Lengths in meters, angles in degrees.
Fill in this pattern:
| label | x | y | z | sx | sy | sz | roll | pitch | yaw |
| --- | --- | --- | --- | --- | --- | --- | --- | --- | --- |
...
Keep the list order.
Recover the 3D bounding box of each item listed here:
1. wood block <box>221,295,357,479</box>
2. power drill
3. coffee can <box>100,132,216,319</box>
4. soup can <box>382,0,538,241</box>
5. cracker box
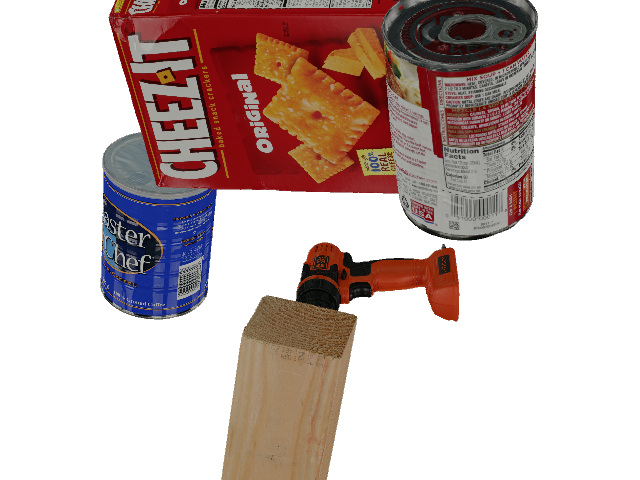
| label | x | y | z | sx | sy | sz | roll | pitch | yaw |
| --- | --- | --- | --- | --- | --- | --- | --- | --- | --- |
| wood block | -0.033 | 0.167 | 0.969 | 0.090 | 0.206 | 0.090 | 12 | 23 | 6 |
| power drill | 0.066 | 0.057 | 1.240 | 0.187 | 0.057 | 0.184 | 1 | 28 | 5 |
| coffee can | -0.148 | -0.014 | 0.973 | 0.102 | 0.140 | 0.103 | 6 | 35 | -5 |
| soup can | 0.067 | -0.058 | 0.498 | 0.068 | 0.102 | 0.068 | -6 | 42 | 5 |
| cracker box | -0.029 | -0.113 | 0.778 | 0.214 | 0.072 | 0.164 | 2 | -44 | 10 |
